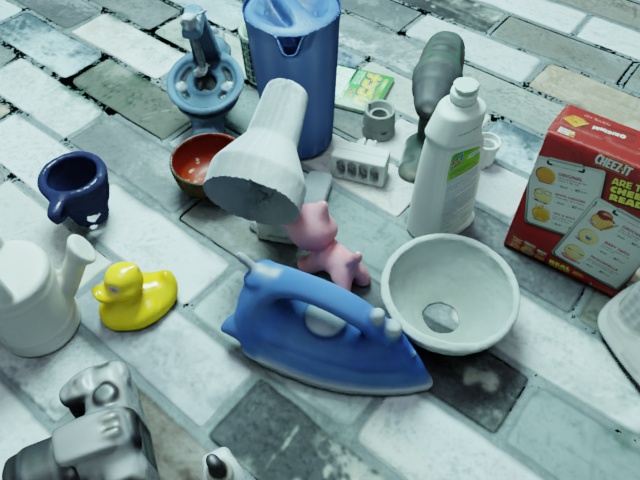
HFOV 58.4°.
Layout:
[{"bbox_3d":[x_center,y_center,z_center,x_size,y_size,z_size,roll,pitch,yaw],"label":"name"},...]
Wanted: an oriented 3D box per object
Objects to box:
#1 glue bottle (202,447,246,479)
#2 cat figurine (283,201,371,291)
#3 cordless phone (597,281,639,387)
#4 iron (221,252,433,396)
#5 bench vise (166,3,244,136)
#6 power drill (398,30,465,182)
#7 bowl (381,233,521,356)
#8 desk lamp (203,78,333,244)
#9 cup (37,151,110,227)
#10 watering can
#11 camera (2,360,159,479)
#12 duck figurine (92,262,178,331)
[{"bbox_3d":[-0.086,0.230,0.533,0.037,0.173,0.078,-22,55,-16],"label":"glue bottle"},{"bbox_3d":[0.007,0.003,0.742,0.127,0.118,0.067,37,61,26],"label":"cat figurine"},{"bbox_3d":[0.402,0.089,0.628,0.094,0.185,0.147,-19,54,-13],"label":"cordless phone"},{"bbox_3d":[0.014,0.092,0.658,0.257,0.141,0.119,18,55,14],"label":"iron"},{"bbox_3d":[-0.190,-0.286,0.902,0.121,0.220,0.207,-14,53,-10],"label":"bench vise"},{"bbox_3d":[0.163,-0.185,0.827,0.075,0.208,0.230,11,53,9],"label":"power drill"},{"bbox_3d":[0.156,0.077,0.710,0.167,0.075,0.167,0,52,1],"label":"bowl"},{"bbox_3d":[-0.059,-0.087,0.751,0.117,0.214,0.203,11,53,10],"label":"desk lamp"},{"bbox_3d":[-0.338,-0.053,0.803,0.091,0.095,0.118,5,53,5],"label":"cup"},{"bbox_3d":[-0.353,0.044,0.666,0.100,0.194,0.173,38,62,26],"label":"watering can"},{"bbox_3d":[-0.253,0.211,0.595,0.137,0.101,0.143,-19,54,-13],"label":"camera"},{"bbox_3d":[-0.235,0.060,0.721,0.105,0.086,0.077,-24,56,-17],"label":"duck figurine"}]
